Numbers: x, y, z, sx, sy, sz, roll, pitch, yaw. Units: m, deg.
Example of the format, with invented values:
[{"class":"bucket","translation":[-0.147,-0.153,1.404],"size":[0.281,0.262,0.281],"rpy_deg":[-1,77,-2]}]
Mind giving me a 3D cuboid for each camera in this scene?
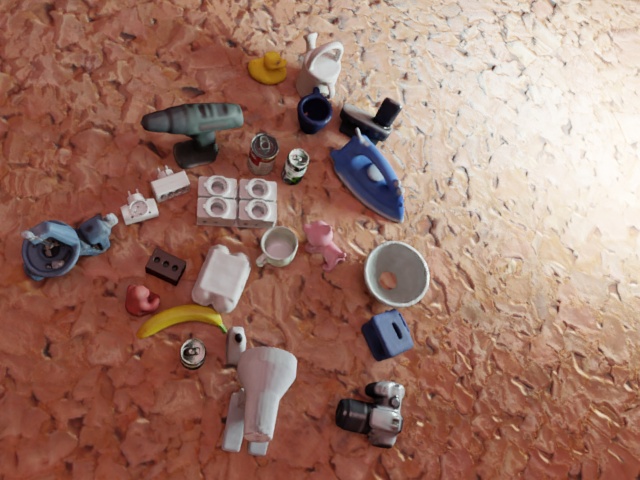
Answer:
[{"class":"camera","translation":[0.111,0.380,1.273],"size":[0.137,0.100,0.143],"rpy_deg":[14,69,-8]}]

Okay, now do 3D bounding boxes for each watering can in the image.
[{"class":"watering can","translation":[-0.001,-0.455,1.485],"size":[0.101,0.194,0.173],"rpy_deg":[-41,84,-22]}]

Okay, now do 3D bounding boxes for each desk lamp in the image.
[{"class":"desk lamp","translation":[-0.124,0.334,1.171],"size":[0.118,0.213,0.203],"rpy_deg":[11,69,-9]}]

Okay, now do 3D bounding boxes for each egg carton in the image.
[{"class":"egg carton","translation":[-0.223,0.089,1.310],"size":[0.107,0.069,0.150],"rpy_deg":[20,68,-6]}]

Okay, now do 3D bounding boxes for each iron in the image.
[{"class":"iron","translation":[0.147,-0.165,1.449],"size":[0.119,0.141,0.258],"rpy_deg":[-38,83,-22]}]

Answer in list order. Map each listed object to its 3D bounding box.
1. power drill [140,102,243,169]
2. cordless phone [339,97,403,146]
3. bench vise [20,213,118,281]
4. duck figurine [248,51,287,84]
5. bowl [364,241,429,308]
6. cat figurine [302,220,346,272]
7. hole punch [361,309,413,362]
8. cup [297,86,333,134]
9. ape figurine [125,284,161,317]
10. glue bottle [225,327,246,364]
[{"class":"power drill","translation":[-0.295,-0.248,1.334],"size":[0.230,0.208,0.075],"rpy_deg":[-18,76,-18]},{"class":"cordless phone","translation":[0.133,-0.333,1.480],"size":[0.147,0.185,0.094],"rpy_deg":[24,67,-4]},{"class":"bench vise","translation":[-0.534,-0.013,1.189],"size":[0.121,0.219,0.208],"rpy_deg":[38,67,2]},{"class":"duck figurine","translation":[-0.135,-0.466,1.515],"size":[0.105,0.086,0.077],"rpy_deg":[6,70,-11]},{"class":"bowl","translation":[0.178,0.092,1.403],"size":[0.167,0.074,0.167],"rpy_deg":[4,70,-12]},{"class":"cat figurine","translation":[0.013,0.005,1.370],"size":[0.128,0.117,0.067],"rpy_deg":[44,68,4]},{"class":"hole punch","translation":[0.165,0.219,1.347],"size":[0.101,0.091,0.108],"rpy_deg":[-21,77,-19]},{"class":"cup","translation":[-0.020,-0.330,1.491],"size":[0.092,0.095,0.118],"rpy_deg":[6,70,-11]},{"class":"ape figurine","translation":[-0.390,0.125,1.245],"size":[0.076,0.092,0.078],"rpy_deg":[-38,83,-22]},{"class":"glue bottle","translation":[-0.178,0.218,1.220],"size":[0.037,0.173,0.078],"rpy_deg":[-1,71,-13]}]
